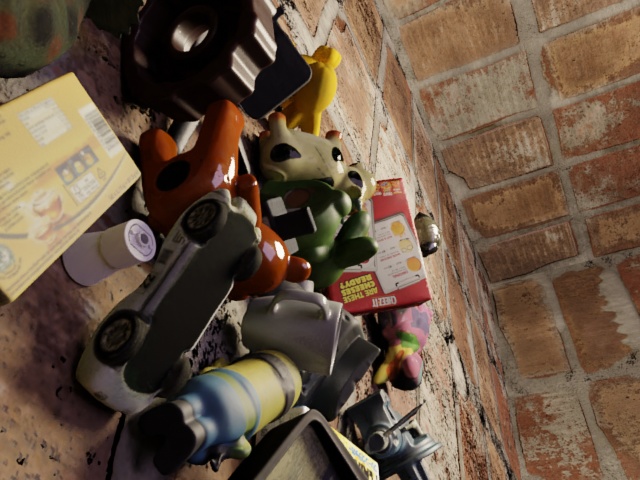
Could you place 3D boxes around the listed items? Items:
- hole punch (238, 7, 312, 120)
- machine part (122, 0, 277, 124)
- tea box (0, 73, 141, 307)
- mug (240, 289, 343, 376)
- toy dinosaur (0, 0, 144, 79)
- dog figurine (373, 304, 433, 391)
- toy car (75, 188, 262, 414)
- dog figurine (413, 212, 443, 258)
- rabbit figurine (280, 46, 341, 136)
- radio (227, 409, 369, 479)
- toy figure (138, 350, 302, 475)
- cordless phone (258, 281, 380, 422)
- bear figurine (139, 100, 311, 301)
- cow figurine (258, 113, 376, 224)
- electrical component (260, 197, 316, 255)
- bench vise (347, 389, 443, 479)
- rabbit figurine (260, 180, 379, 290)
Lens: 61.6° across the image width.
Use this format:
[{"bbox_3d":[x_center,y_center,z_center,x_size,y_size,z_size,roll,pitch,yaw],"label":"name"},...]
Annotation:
[{"bbox_3d":[-0.087,-0.240,0.748,0.115,0.142,0.092,53,2,-16],"label":"hole punch"},{"bbox_3d":[-0.127,-0.208,0.564,0.056,0.179,0.179,39,39,-60],"label":"machine part"},{"bbox_3d":[-0.207,-0.036,0.363,0.098,0.068,0.170,62,25,-23],"label":"tea box"},{"bbox_3d":[-0.033,0.095,0.591,0.109,0.107,0.081,89,11,-50],"label":"mug"},{"bbox_3d":[-0.226,-0.192,0.387,0.192,0.131,0.405,54,34,-38],"label":"toy dinosaur"},{"bbox_3d":[0.150,0.178,1.035,0.191,0.109,0.219,64,25,-23],"label":"dog figurine"},{"bbox_3d":[-0.116,0.046,0.449,0.202,0.056,0.073,-60,137,-24],"label":"toy car"},{"bbox_3d":[0.123,0.037,0.956,0.121,0.191,0.172,53,30,-41],"label":"dog figurine"},{"bbox_3d":[-0.028,-0.244,0.872,0.122,0.162,0.173,14,12,-22],"label":"rabbit figurine"},{"bbox_3d":[-0.041,0.261,0.431,0.131,0.073,0.229,52,38,0],"label":"radio"},{"bbox_3d":[-0.081,0.154,0.500,0.180,0.089,0.082,6,75,-70],"label":"toy figure"},{"bbox_3d":[-0.033,0.125,0.669,0.184,0.089,0.146,43,66,-7],"label":"cordless phone"},{"bbox_3d":[-0.094,-0.026,0.570,0.195,0.120,0.132,48,28,-50],"label":"bear figurine"},{"bbox_3d":[0.000,-0.102,0.816,0.195,0.085,0.127,14,63,-24],"label":"cow figurine"},{"bbox_3d":[-0.057,-0.013,0.646,0.074,0.119,0.048,69,20,-4],"label":"electrical component"},{"bbox_3d":[0.138,0.350,0.823,0.241,0.129,0.223,61,-3,22],"label":"bench vise"},{"bbox_3d":[-0.002,-0.002,0.770,0.121,0.159,0.170,-99,175,-46],"label":"rabbit figurine"}]
